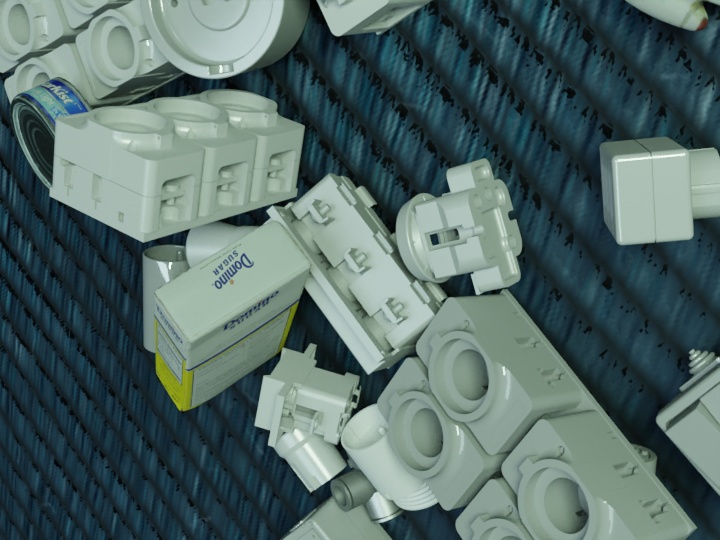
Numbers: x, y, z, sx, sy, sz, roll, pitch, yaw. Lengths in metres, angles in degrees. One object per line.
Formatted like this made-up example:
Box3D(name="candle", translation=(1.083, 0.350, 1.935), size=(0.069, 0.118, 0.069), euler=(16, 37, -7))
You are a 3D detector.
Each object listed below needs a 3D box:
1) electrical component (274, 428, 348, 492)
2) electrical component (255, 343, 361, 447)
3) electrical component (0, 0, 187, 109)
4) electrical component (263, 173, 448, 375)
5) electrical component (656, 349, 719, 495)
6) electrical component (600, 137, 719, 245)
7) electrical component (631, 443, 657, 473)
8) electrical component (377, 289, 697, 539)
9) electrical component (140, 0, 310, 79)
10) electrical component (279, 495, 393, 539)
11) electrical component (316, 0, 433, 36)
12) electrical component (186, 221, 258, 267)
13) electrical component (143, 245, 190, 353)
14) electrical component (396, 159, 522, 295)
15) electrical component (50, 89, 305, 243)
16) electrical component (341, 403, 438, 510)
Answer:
Box3D(name="electrical component", translation=(-0.036, 0.135, 0.797), size=(0.040, 0.040, 0.046), euler=(-40, 83, 37))
Box3D(name="electrical component", translation=(-0.035, 0.091, 0.764), size=(0.064, 0.081, 0.042), euler=(17, 116, 7))
Box3D(name="electrical component", translation=(-0.203, -0.178, 0.812), size=(0.186, 0.060, 0.105), euler=(-17, 93, 38))
Box3D(name="electrical component", translation=(0.000, 0.000, 0.712), size=(0.063, 0.079, 0.121), euler=(-40, 78, 15))
Box3D(name="electrical component", translation=(0.210, 0.083, 0.584), size=(0.096, 0.061, 0.061), euler=(50, 127, 13))
Box3D(name="electrical component", translation=(0.172, -0.045, 0.577), size=(0.077, 0.065, 0.047), euler=(-5, 102, 8))
Box3D(name="electrical component", translation=(0.160, 0.138, 0.652), size=(0.044, 0.044, 0.065), euler=(11, 105, 34))
Box3D(name="electrical component", translation=(0.094, 0.115, 0.647), size=(0.186, 0.060, 0.105), euler=(55, 129, 32))
Box3D(name="electrical component", translation=(-0.085, -0.183, 0.719), size=(0.108, 0.060, 0.108), euler=(5, 103, 23))
Box3D(name="electrical component", translation=(-0.008, 0.217, 0.790), size=(0.096, 0.061, 0.062), euler=(50, 126, 5))
Box3D(name="electrical component", translation=(-0.005, -0.248, 0.644), size=(0.105, 0.060, 0.186), euler=(-26, 88, 39))
Box3D(name="electrical component", translation=(-0.089, -0.015, 0.790), size=(0.065, 0.044, 0.044), euler=(3, 105, 31))
Box3D(name="electrical component", translation=(-0.133, 0.027, 0.833), size=(0.079, 0.043, 0.077), euler=(16, 113, 32))
Box3D(name="electrical component", translation=(0.060, -0.023, 0.666), size=(0.057, 0.058, 0.078), euler=(-13, 96, 35))
Box3D(name="electrical component", translation=(-0.118, -0.078, 0.722), size=(0.089, 0.150, 0.061), euler=(24, 117, 29))
Box3D(name="electrical component", translation=(0.026, 0.135, 0.740), size=(0.043, 0.043, 0.081), euler=(-11, 125, 38))
